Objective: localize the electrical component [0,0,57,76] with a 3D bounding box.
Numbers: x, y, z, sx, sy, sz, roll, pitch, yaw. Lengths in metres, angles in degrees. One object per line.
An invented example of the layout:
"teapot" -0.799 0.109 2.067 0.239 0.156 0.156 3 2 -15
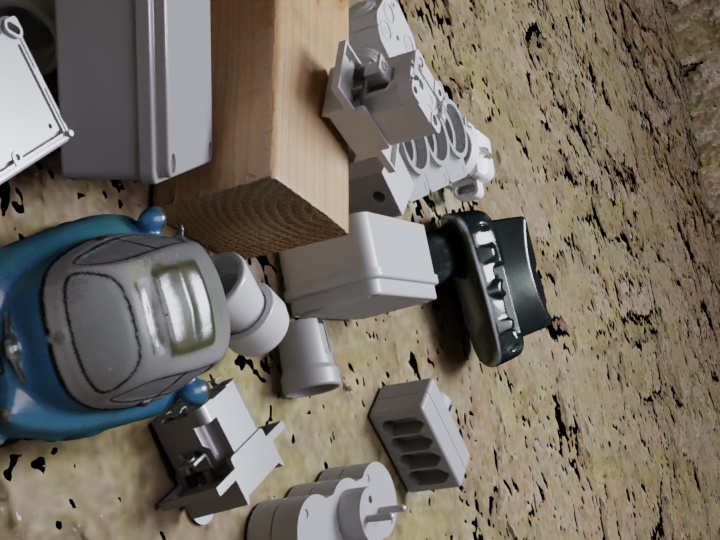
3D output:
"electrical component" -0.165 -0.136 0.561 0.044 0.044 0.065 59 27 -32

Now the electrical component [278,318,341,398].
"electrical component" -0.036 0.059 0.727 0.040 0.040 0.046 17 57 -60

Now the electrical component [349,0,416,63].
"electrical component" 0.010 -0.190 0.915 0.080 0.051 0.080 36 48 -53

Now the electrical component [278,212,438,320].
"electrical component" 0.000 0.000 0.781 0.113 0.078 0.057 7 69 -62

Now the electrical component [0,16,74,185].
"electrical component" -0.180 -0.068 0.475 0.061 0.061 0.096 67 28 -20

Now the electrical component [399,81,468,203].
"electrical component" 0.037 -0.107 0.920 0.150 0.062 0.089 -29 104 -63

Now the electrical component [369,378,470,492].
"electrical component" 0.053 0.121 0.864 0.083 0.047 0.075 64 29 -25

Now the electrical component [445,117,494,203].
"electrical component" 0.093 -0.109 1.036 0.057 0.058 0.078 17 64 -63

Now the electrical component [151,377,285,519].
"electrical component" -0.083 0.099 0.611 0.063 0.042 0.081 64 28 -9

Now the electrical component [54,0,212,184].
"electrical component" -0.116 -0.104 0.563 0.108 0.056 0.108 -70 161 -79

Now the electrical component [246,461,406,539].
"electrical component" -0.007 0.161 0.699 0.138 0.074 0.052 -9 87 -64

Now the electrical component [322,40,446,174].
"electrical component" 0.016 -0.104 0.671 0.081 0.064 0.042 51 37 -45

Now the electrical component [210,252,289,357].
"electrical component" -0.075 0.022 0.660 0.055 0.045 0.045 51 37 -42
